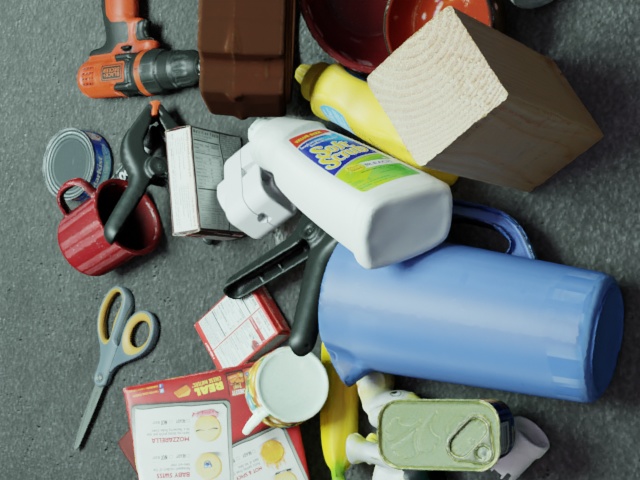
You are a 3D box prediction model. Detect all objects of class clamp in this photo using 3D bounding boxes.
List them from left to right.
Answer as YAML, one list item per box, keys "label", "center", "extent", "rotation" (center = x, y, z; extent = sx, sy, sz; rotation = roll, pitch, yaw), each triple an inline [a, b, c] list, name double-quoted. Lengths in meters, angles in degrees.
- label: "clamp"
  center: [-0.185, -0.068, 1.157]
  extent: [0.039, 0.120, 0.171]
  rotation: [-47, 55, 57]
- label: "clamp"
  center: [-0.007, 0.001, 1.041]
  extent: [0.165, 0.036, 0.210]
  rotation: [21, 76, 53]

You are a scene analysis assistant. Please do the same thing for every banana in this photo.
- label: "banana"
  center: [0.022, 0.136, 1.028]
  extent: [0.070, 0.037, 0.198]
  rotation: [147, 125, -72]

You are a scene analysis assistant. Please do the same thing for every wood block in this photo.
- label: "wood block"
  center: [0.141, -0.108, 0.877]
  extent: [0.090, 0.205, 0.091]
  rotation: [-39, 67, 25]

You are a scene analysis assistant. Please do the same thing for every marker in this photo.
- label: "marker"
  center: [-0.217, -0.085, 1.225]
  extent: [0.121, 0.020, 0.020]
  rotation: [-48, 64, 21]

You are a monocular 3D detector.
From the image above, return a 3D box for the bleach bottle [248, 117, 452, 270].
- label: "bleach bottle"
  center: [0.004, -0.059, 0.969]
  extent: [0.251, 0.102, 0.068]
  rotation: [34, 132, 47]

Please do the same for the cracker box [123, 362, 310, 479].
- label: "cracker box"
  center: [-0.094, 0.236, 1.048]
  extent: [0.164, 0.072, 0.214]
  rotation: [-11, 79, -7]

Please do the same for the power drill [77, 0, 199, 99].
- label: "power drill"
  center: [-0.198, -0.254, 1.201]
  extent: [0.185, 0.057, 0.187]
  rotation: [0, 87, 33]

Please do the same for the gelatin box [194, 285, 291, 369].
- label: "gelatin box"
  center: [-0.080, 0.093, 1.117]
  extent: [0.089, 0.030, 0.073]
  rotation: [-43, 64, 23]

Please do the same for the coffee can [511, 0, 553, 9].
- label: "coffee can"
  center: [0.169, -0.288, 0.932]
  extent: [0.103, 0.102, 0.140]
  rotation: [-44, 65, 23]

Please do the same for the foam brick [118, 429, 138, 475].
- label: "foam brick"
  center: [-0.164, 0.215, 1.136]
  extent: [0.053, 0.078, 0.051]
  rotation: [-48, 65, 21]

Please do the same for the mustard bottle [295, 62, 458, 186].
- label: "mustard bottle"
  center: [0.048, -0.120, 1.005]
  extent: [0.192, 0.096, 0.058]
  rotation: [34, 94, 32]

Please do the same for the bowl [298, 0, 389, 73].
- label: "bowl"
  center: [0.054, -0.238, 1.006]
  extent: [0.055, 0.162, 0.162]
  rotation: [-136, 61, -75]

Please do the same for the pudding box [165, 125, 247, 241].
- label: "pudding box"
  center: [-0.117, -0.058, 1.115]
  extent: [0.039, 0.089, 0.113]
  rotation: [-12, 81, 31]

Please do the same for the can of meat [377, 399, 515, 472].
- label: "can of meat"
  center: [0.108, 0.161, 0.895]
  extent: [0.102, 0.083, 0.057]
  rotation: [-3, 83, 20]

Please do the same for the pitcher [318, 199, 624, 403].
- label: "pitcher"
  center: [0.133, 0.056, 0.927]
  extent: [0.243, 0.144, 0.149]
  rotation: [8, 113, 30]

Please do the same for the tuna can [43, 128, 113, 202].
- label: "tuna can"
  center: [-0.286, -0.088, 1.262]
  extent: [0.086, 0.033, 0.086]
  rotation: [-3, 85, 34]

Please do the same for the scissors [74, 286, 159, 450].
- label: "scissors"
  center: [-0.233, 0.155, 1.222]
  extent: [0.096, 0.016, 0.202]
  rotation: [12, 93, 34]

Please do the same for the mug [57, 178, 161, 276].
- label: "mug"
  center: [-0.246, -0.018, 1.190]
  extent: [0.082, 0.093, 0.117]
  rotation: [-29, 112, 34]
